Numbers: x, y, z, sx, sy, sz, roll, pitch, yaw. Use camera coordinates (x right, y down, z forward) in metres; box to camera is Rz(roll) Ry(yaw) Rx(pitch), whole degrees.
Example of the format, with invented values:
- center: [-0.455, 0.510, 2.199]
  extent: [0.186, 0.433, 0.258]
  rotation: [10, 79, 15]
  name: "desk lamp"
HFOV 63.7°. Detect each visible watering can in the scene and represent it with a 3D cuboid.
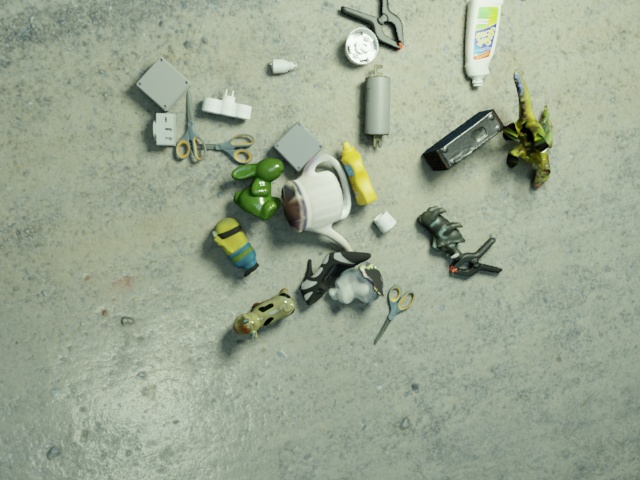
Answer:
- center: [0.005, -0.077, 1.521]
  extent: [0.226, 0.104, 0.344]
  rotation: [-17, 104, -30]
  name: "watering can"

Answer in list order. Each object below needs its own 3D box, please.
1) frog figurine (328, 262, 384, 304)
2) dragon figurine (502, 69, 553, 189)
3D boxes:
- center: [0.112, 0.142, 1.591]
  extent: [0.157, 0.125, 0.136]
  rotation: [-32, 114, 34]
  name: "frog figurine"
- center: [0.649, -0.335, 1.561]
  extent: [0.122, 0.247, 0.403]
  rotation: [3, 117, 34]
  name: "dragon figurine"
